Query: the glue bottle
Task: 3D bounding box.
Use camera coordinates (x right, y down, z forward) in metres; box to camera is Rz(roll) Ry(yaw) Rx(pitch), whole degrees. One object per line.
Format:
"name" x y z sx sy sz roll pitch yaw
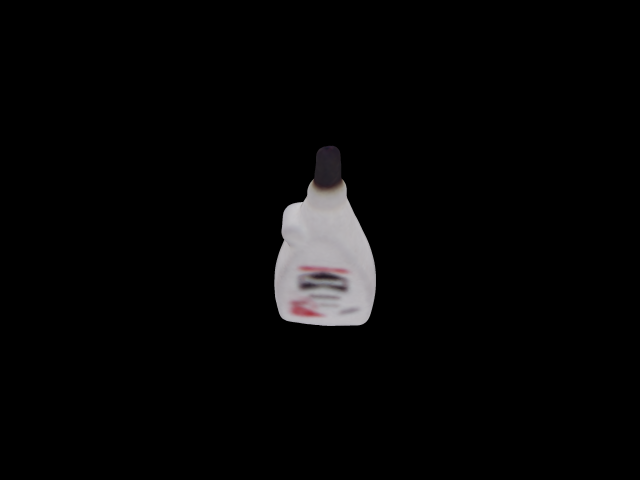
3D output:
"glue bottle" 0.004 0.001 0.400 0.078 0.173 0.037 0 50 0
